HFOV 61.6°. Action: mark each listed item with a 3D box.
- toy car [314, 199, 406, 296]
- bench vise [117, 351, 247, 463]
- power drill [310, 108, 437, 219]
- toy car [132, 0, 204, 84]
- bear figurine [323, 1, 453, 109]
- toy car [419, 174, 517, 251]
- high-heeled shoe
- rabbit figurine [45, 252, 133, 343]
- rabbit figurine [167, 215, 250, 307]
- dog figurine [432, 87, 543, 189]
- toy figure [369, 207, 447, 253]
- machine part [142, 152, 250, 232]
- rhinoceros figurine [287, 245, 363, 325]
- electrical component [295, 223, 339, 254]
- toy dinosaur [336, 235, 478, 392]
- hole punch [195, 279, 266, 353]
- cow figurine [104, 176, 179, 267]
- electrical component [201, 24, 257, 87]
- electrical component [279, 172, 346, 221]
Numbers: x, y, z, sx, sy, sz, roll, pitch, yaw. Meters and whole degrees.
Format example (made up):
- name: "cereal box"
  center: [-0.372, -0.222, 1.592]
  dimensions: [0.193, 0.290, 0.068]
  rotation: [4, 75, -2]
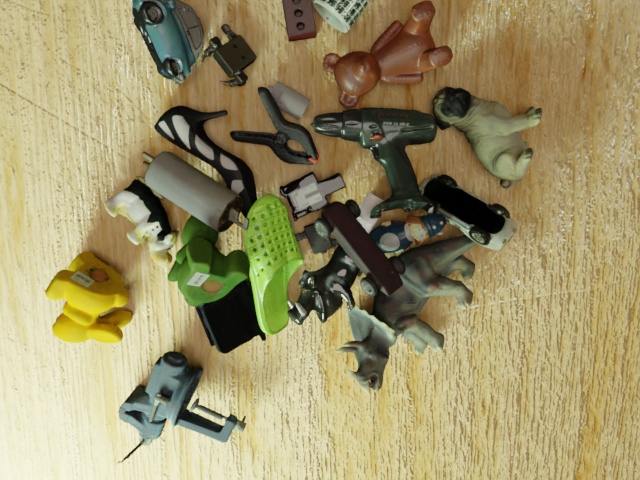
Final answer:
- name: "toy car"
  center: [0.074, 0.016, 0.993]
  dimensions: [0.089, 0.053, 0.202]
  rotation: [-35, 83, -28]
- name: "bench vise"
  center: [-0.267, 0.341, 1.059]
  dimensions: [0.241, 0.129, 0.223]
  rotation: [23, 97, 0]
- name: "power drill"
  center: [0.110, -0.146, 0.996]
  dimensions: [0.232, 0.086, 0.207]
  rotation: [-8, 74, -7]
- name: "toy car"
  center: [-0.257, -0.363, 0.945]
  dimensions: [0.103, 0.109, 0.161]
  rotation: [-30, 111, -16]
- name: "bear figurine"
  center: [0.114, -0.323, 0.958]
  dimensions: [0.196, 0.132, 0.120]
  rotation: [-21, 96, -5]
- name: "toy car"
  center: [0.271, -0.055, 1.009]
  dimensions: [0.202, 0.056, 0.073]
  rotation: [36, 81, 29]
- name: "high-heeled shoe"
  center: [-0.211, -0.132, 1.003]
  dimensions: [0.145, 0.086, 0.248]
  rotation: [-14, 102, 10]
- name: "rabbit figurine"
  center: [-0.443, 0.131, 1.031]
  dimensions: [0.162, 0.122, 0.173]
  rotation: [30, 112, -17]
- name: "rabbit figurine"
  center: [-0.214, 0.029, 1.003]
  dimensions: [0.121, 0.170, 0.159]
  rotation: [11, 134, -29]
- name: "dog figurine"
  center: [0.299, -0.192, 1.014]
  dimensions: [0.191, 0.121, 0.172]
  rotation: [10, 96, 10]
- name: "toy figure"
  center: [0.166, -0.012, 1.020]
  dimensions: [0.155, 0.058, 0.064]
  rotation: [-18, 135, 33]
- name: "machine part"
  center: [-0.227, -0.087, 0.970]
  dimensions: [0.243, 0.079, 0.079]
  rotation: [32, 97, 11]
- name: "rhinoceros figurine"
  center: [0.018, 0.089, 1.030]
  dimensions: [0.112, 0.073, 0.190]
  rotation: [43, 80, -17]
- name: "electrical component"
  center: [-0.002, -0.003, 1.060]
  dimensions: [0.094, 0.021, 0.063]
  rotation: [-19, 101, 0]
- name: "toy dinosaur"
  center: [0.180, 0.099, 1.046]
  dimensions: [0.192, 0.131, 0.404]
  rotation: [28, 91, -8]
- name: "hole punch"
  center: [-0.178, 0.148, 1.055]
  dimensions: [0.116, 0.092, 0.142]
  rotation: [-25, 100, -29]
- name: "cow figurine"
  center: [-0.319, -0.034, 1.018]
  dimensions: [0.098, 0.068, 0.167]
  rotation: [-38, 101, -2]
- name: "electrical component"
  center: [-0.166, -0.332, 0.984]
  dimensions: [0.102, 0.045, 0.078]
  rotation: [46, 66, -12]
- name: "electrical component"
  center: [-0.012, -0.093, 1.030]
  dimensions: [0.119, 0.048, 0.074]
  rotation: [-29, 101, 2]
